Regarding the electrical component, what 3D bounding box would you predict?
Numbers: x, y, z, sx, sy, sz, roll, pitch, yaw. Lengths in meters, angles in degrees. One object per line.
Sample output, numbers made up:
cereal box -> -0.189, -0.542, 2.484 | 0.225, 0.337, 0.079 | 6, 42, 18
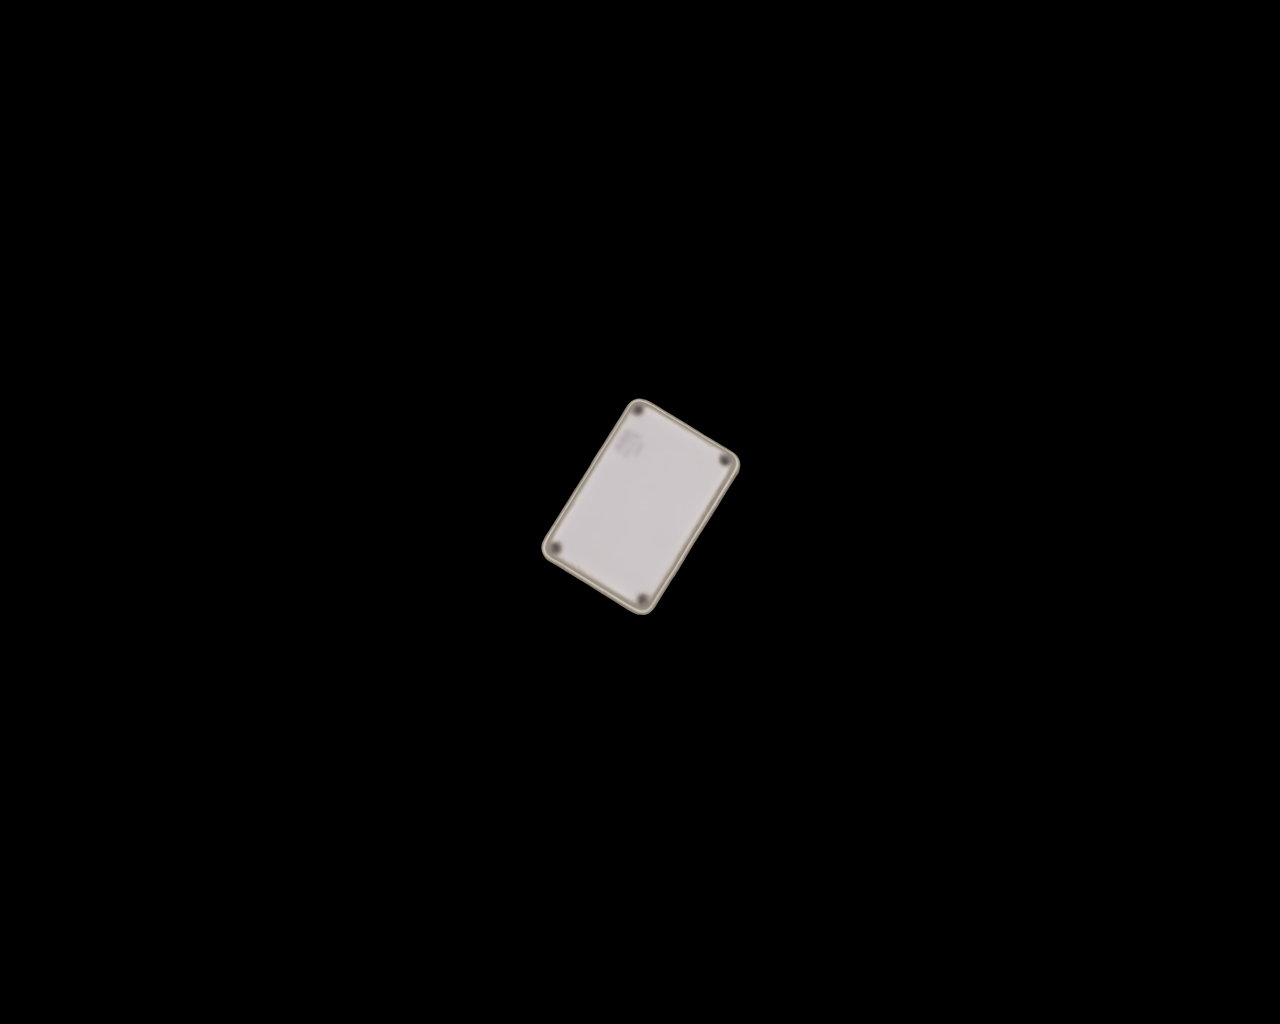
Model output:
electrical component -> 0.001, -0.003, 0.650 | 0.078, 0.113, 0.057 | 32, -4, 2
